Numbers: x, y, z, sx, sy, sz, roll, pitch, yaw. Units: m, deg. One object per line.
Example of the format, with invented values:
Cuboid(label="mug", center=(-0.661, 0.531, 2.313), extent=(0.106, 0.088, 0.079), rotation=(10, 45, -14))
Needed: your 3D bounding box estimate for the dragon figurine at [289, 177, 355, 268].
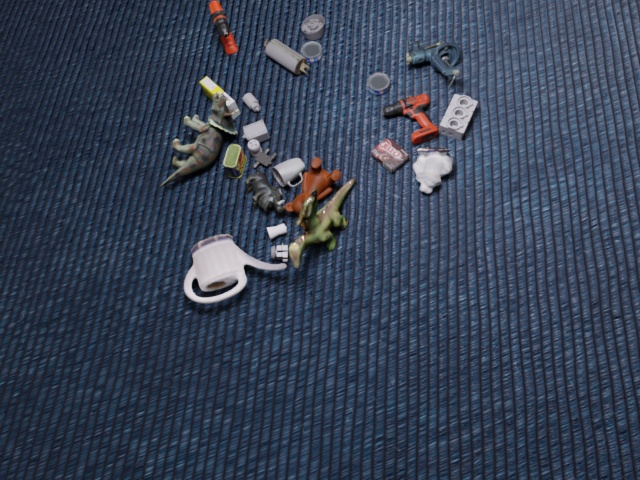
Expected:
Cuboid(label="dragon figurine", center=(0.005, -0.086, 1.707), extent=(0.123, 0.239, 0.415), rotation=(20, 73, 19))

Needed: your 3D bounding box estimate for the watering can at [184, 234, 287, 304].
Cuboid(label="watering can", center=(-0.301, 0.079, 1.737), extent=(0.348, 0.102, 0.228), rotation=(-22, 66, -2))

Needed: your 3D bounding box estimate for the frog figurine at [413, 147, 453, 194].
Cuboid(label="frog figurine", center=(0.398, -0.245, 1.817), extent=(0.137, 0.124, 0.158), rotation=(0, 104, -3))
